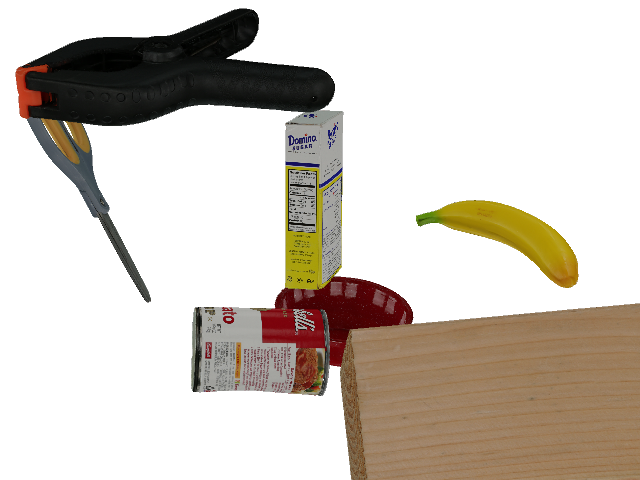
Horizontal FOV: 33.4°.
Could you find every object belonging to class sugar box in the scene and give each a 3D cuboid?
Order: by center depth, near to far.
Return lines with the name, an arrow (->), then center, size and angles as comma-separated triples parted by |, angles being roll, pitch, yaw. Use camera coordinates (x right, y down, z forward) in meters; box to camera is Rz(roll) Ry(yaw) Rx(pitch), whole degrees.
sugar box -> -0.007, -0.044, 1.125 | 0.048, 0.176, 0.093 | 2, 15, 15

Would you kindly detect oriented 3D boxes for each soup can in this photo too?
soup can -> -0.048, 0.086, 0.832 | 0.102, 0.068, 0.068 | 2, 0, -9

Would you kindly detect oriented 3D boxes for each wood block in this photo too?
wood block -> 0.119, 0.092, 0.563 | 0.206, 0.091, 0.090 | -5, -21, -4

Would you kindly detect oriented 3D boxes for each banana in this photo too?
banana -> 0.184, -0.002, 1.037 | 0.069, 0.037, 0.198 | -39, 38, -23

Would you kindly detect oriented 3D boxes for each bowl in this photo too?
bowl -> 0.026, 0.101, 1.250 | 0.162, 0.055, 0.162 | 4, 25, -2

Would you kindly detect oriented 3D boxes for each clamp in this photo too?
clamp -> -0.089, -0.101, 0.615 | 0.171, 0.039, 0.120 | -5, 27, -18

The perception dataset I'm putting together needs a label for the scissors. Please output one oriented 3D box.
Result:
scissors -> -0.198, -0.045, 0.946 | 0.016, 0.201, 0.096 | -25, 23, 11
